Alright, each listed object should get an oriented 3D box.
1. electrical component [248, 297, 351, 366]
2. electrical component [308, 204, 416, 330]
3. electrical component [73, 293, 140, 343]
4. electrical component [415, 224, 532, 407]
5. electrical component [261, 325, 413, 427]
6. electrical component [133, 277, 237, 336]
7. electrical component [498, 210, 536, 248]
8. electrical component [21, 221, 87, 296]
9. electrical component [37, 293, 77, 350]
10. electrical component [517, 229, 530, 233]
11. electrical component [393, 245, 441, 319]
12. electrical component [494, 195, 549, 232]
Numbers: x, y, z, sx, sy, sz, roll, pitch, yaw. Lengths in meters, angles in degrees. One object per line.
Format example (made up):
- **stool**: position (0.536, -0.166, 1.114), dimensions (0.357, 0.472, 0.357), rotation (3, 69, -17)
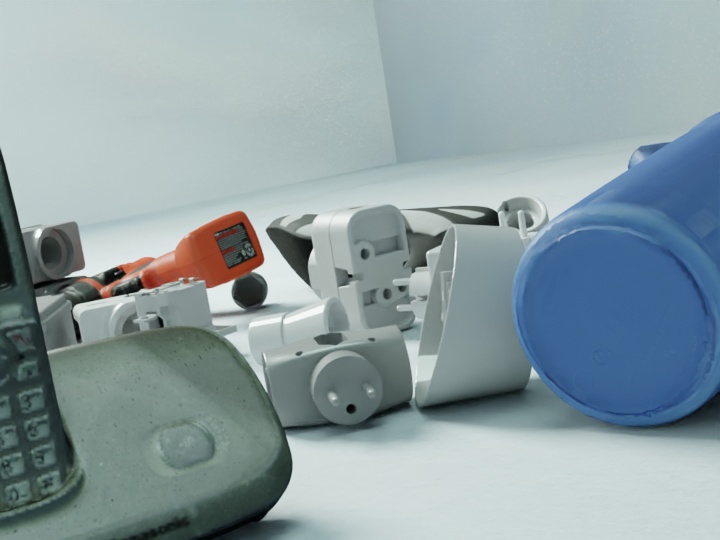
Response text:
- **electrical component**: position (-0.044, 0.045, 0.744), dimensions (0.065, 0.044, 0.044), rotation (-11, 7, 21)
- **electrical component**: position (0.000, 0.000, 0.814), dimensions (0.054, 0.095, 0.059), rotation (-15, 10, -36)
- **electrical component**: position (-0.175, 0.046, 0.847), dimensions (0.089, 0.050, 0.056), rotation (-12, 8, -20)
- **electrical component**: position (0.060, 0.024, 0.590), dimensions (0.064, 0.099, 0.099), rotation (-3, 8, -3)
- **electrical component**: position (-0.010, 0.061, 0.580), dimensions (0.077, 0.043, 0.079), rotation (-10, 8, -9)
- **electrical component**: position (-0.135, 0.041, 0.794), dimensions (0.042, 0.063, 0.081), rotation (-1, 11, 38)
- **electrical component**: position (0.116, -0.006, 0.793), dimensions (0.047, 0.076, 0.066), rotation (-16, 10, -40)
- **electrical component**: position (-0.331, 0.021, 0.998), dimensions (0.060, 0.105, 0.186), rotation (-5, 9, 27)
- **electrical component**: position (-0.286, 0.061, 0.843), dimensions (0.109, 0.056, 0.108), rotation (-9, 8, -3)
- **electrical component**: position (0.147, -0.013, 0.930), dimensions (0.055, 0.048, 0.066), rotation (-4, 5, -24)
- **electrical component**: position (0.059, 0.015, 0.747), dimensions (0.077, 0.065, 0.047), rotation (-5, 9, 27)
- **electrical component**: position (0.150, -0.036, 0.995), dimensions (0.055, 0.047, 0.055), rotation (-8, 48, 9)
